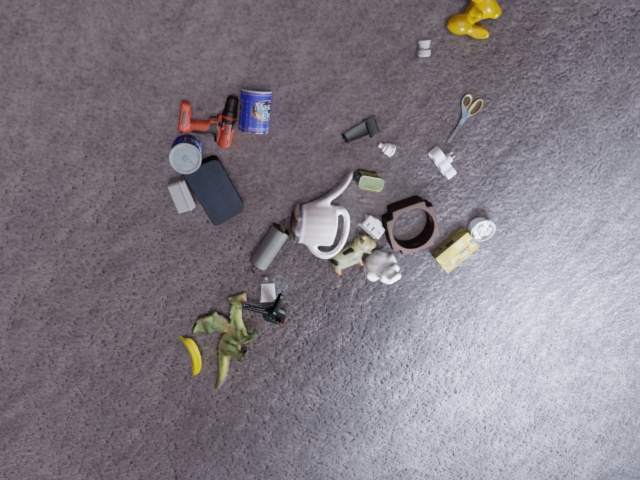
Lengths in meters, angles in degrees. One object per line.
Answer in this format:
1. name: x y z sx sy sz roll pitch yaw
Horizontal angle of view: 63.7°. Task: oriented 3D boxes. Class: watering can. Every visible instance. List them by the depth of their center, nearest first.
1. watering can: 0.006 -0.096 1.905 0.224 0.105 0.343 5 106 -12

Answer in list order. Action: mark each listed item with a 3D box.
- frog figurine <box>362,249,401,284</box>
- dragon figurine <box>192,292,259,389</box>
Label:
1. frog figurine: 0.239 0.112 2.003 0.137 0.162 0.121 -31 114 2
2. dragon figurine: -0.388 0.383 2.028 0.242 0.123 0.408 35 99 -4
